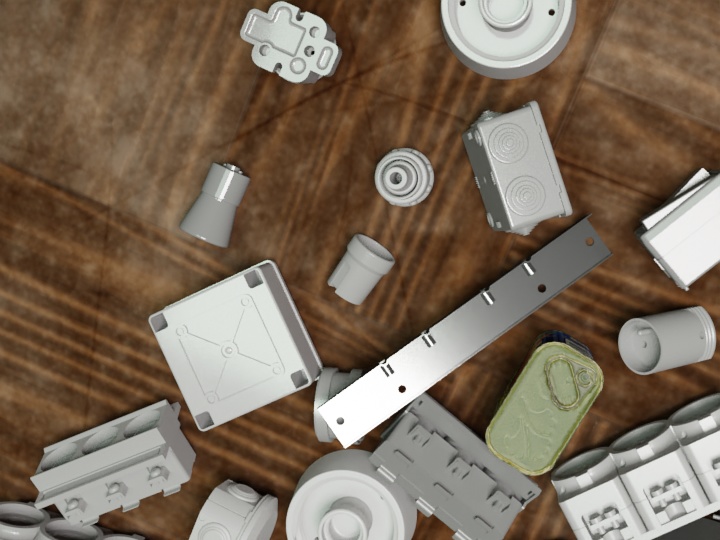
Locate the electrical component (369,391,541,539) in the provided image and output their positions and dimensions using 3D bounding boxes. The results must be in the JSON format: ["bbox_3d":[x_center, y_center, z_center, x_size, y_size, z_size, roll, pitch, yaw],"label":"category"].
[{"bbox_3d":[0.073,0.164,0.868,0.121,0.063,0.078,39,140,3],"label":"electrical component"}]

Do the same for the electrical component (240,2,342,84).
[{"bbox_3d":[-0.051,-0.180,0.863,0.078,0.057,0.058,25,99,6],"label":"electrical component"}]

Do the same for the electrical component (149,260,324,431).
[{"bbox_3d":[-0.102,0.063,0.896,0.109,0.056,0.108,-24,91,11],"label":"electrical component"}]

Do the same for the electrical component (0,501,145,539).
[{"bbox_3d":[-0.254,0.253,0.924,0.150,0.089,0.061,15,98,8],"label":"electrical component"}]

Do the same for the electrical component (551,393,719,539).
[{"bbox_3d":[0.231,0.156,0.833,0.150,0.089,0.061,-28,91,11],"label":"electrical component"}]

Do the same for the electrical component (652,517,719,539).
[{"bbox_3d":[0.224,0.246,0.813,0.150,0.089,0.061,-16,95,-20],"label":"electrical component"}]

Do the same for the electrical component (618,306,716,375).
[{"bbox_3d":[0.245,0.053,0.834,0.081,0.043,0.043,-8,96,-34],"label":"electrical component"}]

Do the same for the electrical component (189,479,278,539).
[{"bbox_3d":[-0.106,0.219,0.902,0.051,0.080,0.080,24,99,11],"label":"electrical component"}]

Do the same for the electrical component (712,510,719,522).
[{"bbox_3d":[0.321,0.192,0.847,0.078,0.040,0.040,15,98,8],"label":"electrical component"}]

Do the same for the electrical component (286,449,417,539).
[{"bbox_3d":[-0.010,0.209,0.894,0.108,0.060,0.108,1,96,9],"label":"electrical component"}]

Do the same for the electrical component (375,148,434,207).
[{"bbox_3d":[0.033,-0.073,0.857,0.048,0.062,0.048,1,96,10],"label":"electrical component"}]

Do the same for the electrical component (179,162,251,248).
[{"bbox_3d":[-0.118,-0.057,0.896,0.044,0.044,0.065,24,94,6],"label":"electrical component"}]

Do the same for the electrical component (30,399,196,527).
[{"bbox_3d":[-0.208,0.167,0.920,0.121,0.078,0.063,-22,114,11],"label":"electrical component"}]

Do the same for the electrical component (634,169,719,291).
[{"bbox_3d":[0.263,-0.039,0.823,0.096,0.062,0.061,-40,88,11],"label":"electrical component"}]

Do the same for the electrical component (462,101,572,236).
[{"bbox_3d":[0.117,-0.076,0.825,0.048,0.100,0.099,-19,92,-2],"label":"electrical component"}]

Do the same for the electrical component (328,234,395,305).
[{"bbox_3d":[0.000,0.000,0.882,0.040,0.040,0.046,36,106,4],"label":"electrical component"}]

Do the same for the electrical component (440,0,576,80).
[{"bbox_3d":[0.113,-0.204,0.831,0.108,0.060,0.108,1,96,9],"label":"electrical component"}]
